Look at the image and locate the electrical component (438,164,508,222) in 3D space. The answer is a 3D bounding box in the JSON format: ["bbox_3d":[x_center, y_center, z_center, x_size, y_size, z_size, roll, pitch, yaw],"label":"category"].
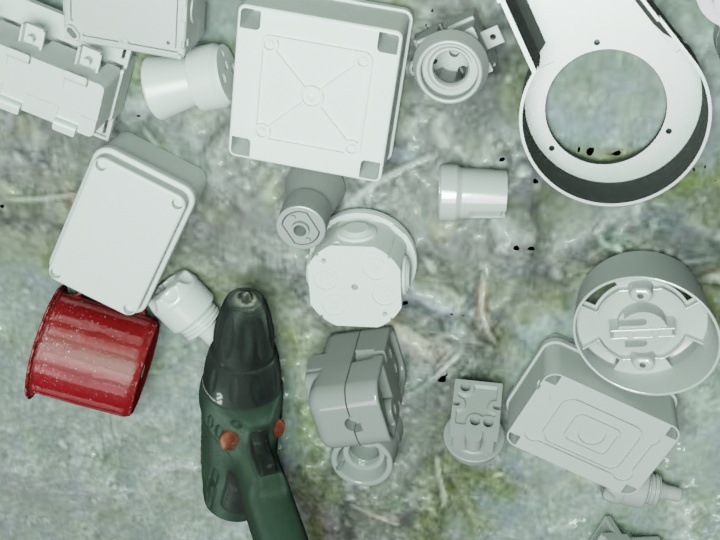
[{"bbox_3d":[0.078,-0.053,0.750,0.046,0.040,0.040,2,120,3],"label":"electrical component"}]

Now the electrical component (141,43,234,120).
[{"bbox_3d":[-0.116,-0.129,0.737,0.055,0.045,0.045,-8,118,15],"label":"electrical component"}]

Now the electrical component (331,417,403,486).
[{"bbox_3d":[0.005,0.141,0.870,0.055,0.047,0.055,4,120,8],"label":"electrical component"}]

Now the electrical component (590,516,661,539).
[{"bbox_3d":[0.210,0.276,0.897,0.063,0.078,0.121,5,125,-26],"label":"electrical component"}]

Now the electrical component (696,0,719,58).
[{"bbox_3d":[0.225,-0.168,0.636,0.052,0.073,0.138,-21,114,21],"label":"electrical component"}]

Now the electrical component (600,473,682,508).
[{"bbox_3d":[0.225,0.173,0.856,0.061,0.035,0.035,12,121,0],"label":"electrical component"}]

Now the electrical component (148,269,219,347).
[{"bbox_3d":[-0.130,0.033,0.835,0.043,0.043,0.062,-32,111,25],"label":"electrical component"}]

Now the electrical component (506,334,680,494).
[{"bbox_3d":[0.175,0.108,0.814,0.113,0.057,0.078,25,121,-4],"label":"electrical component"}]

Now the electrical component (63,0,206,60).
[{"bbox_3d":[-0.151,-0.183,0.703,0.096,0.061,0.061,11,121,4],"label":"electrical component"}]

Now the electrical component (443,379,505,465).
[{"bbox_3d":[0.090,0.120,0.837,0.048,0.066,0.055,5,140,7],"label":"electrical component"}]

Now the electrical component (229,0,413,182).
[{"bbox_3d":[-0.027,-0.125,0.717,0.109,0.056,0.108,11,121,4],"label":"electrical component"}]

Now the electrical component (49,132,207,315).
[{"bbox_3d":[-0.171,-0.033,0.788,0.078,0.057,0.113,27,114,-6],"label":"electrical component"}]

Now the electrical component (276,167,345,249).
[{"bbox_3d":[-0.037,-0.044,0.760,0.044,0.065,0.044,4,123,6],"label":"electrical component"}]

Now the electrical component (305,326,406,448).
[{"bbox_3d":[-0.004,0.088,0.813,0.059,0.095,0.053,-9,118,15],"label":"electrical component"}]

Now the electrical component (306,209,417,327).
[{"bbox_3d":[0.000,0.000,0.787,0.080,0.051,0.080,4,120,8],"label":"electrical component"}]

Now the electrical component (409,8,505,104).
[{"bbox_3d":[0.060,-0.136,0.694,0.066,0.055,0.048,-21,114,20],"label":"electrical component"}]

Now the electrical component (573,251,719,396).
[{"bbox_3d":[0.202,0.038,0.765,0.099,0.064,0.099,5,121,8],"label":"electrical component"}]

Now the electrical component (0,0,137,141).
[{"bbox_3d":[-0.226,-0.140,0.740,0.121,0.063,0.078,22,121,-3],"label":"electrical component"}]
